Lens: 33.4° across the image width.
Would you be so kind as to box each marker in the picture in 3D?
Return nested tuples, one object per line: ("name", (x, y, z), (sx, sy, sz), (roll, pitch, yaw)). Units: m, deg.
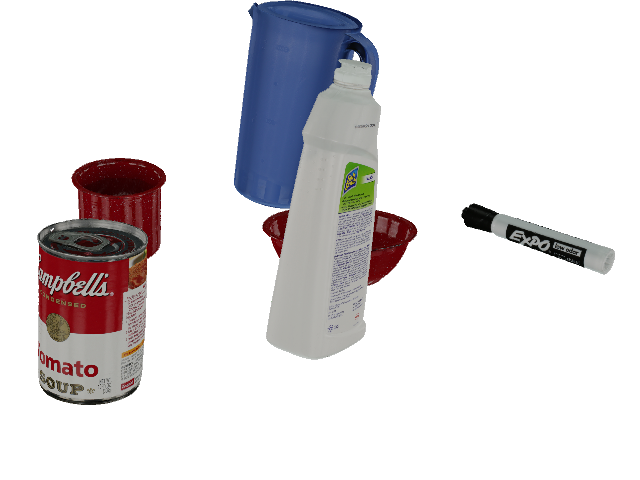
("marker", (0.157, -0.003, 0.784), (0.121, 0.020, 0.020), (22, 13, 35))

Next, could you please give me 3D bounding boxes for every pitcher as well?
("pitcher", (-0.027, -0.163, 1.309), (0.144, 0.243, 0.149), (5, 23, -15))

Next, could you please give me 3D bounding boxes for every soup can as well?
("soup can", (-0.147, 0.045, 0.683), (0.068, 0.102, 0.068), (5, 20, -2))

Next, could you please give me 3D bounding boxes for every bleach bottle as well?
("bleach bottle", (0.013, -0.029, 0.917), (0.068, 0.251, 0.102), (18, 19, 26))

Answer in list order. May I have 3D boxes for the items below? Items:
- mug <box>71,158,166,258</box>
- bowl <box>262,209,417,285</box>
("mug", (-0.205, -0.034, 1.095), (0.093, 0.081, 0.117), (1, 28, -6))
("bowl", (0.020, 0.010, 1.116), (0.162, 0.055, 0.162), (1, 17, -1))
